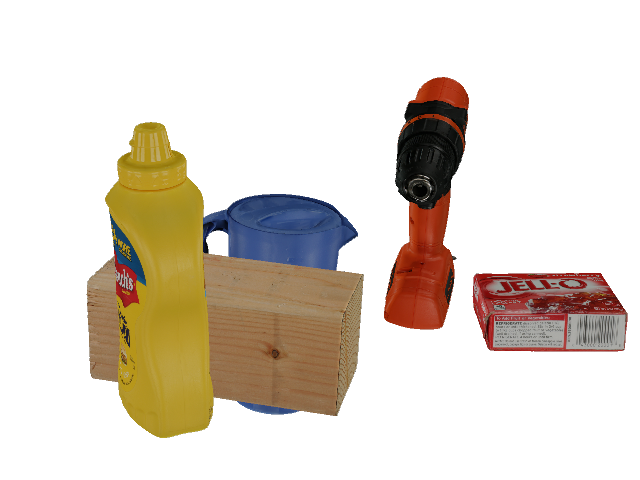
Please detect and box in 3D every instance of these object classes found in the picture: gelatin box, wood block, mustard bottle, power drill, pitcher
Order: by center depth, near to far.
[{"bbox_3d":[-0.101,0.020,0.665,0.058,0.192,0.096,-8,26,-19],"label":"mustard bottle"},{"bbox_3d":[0.148,0.045,0.699,0.089,0.030,0.073,0,18,2],"label":"gelatin box"},{"bbox_3d":[-0.076,0.070,0.872,0.206,0.091,0.090,8,23,11],"label":"wood block"},{"bbox_3d":[0.088,-0.022,0.882,0.057,0.188,0.184,9,31,10],"label":"power drill"},{"bbox_3d":[-0.059,0.074,1.244,0.149,0.243,0.144,22,27,37],"label":"pitcher"}]
